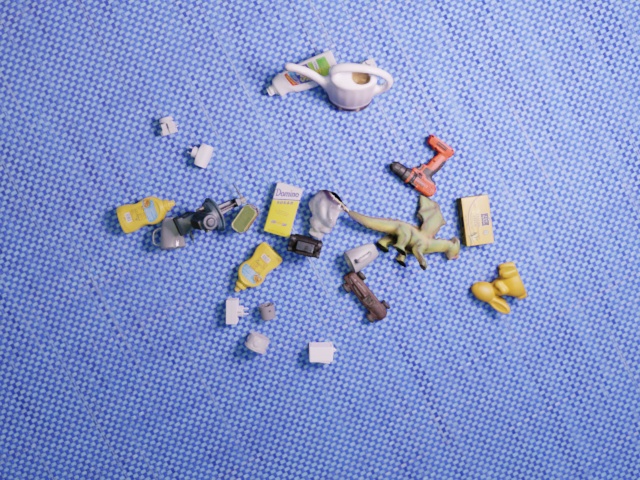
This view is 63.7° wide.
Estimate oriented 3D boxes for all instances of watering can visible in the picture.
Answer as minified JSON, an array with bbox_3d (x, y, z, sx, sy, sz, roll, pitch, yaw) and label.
[{"bbox_3d":[0.061,-0.513,1.685,0.348,0.221,0.105,5,76,0],"label":"watering can"}]

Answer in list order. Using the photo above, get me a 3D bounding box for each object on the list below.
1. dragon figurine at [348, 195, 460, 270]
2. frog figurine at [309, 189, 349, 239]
[{"bbox_3d":[0.318,-0.048,1.783,0.409,0.121,0.245,40,74,-4],"label":"dragon figurine"},{"bbox_3d":[0.005,-0.088,1.754,0.158,0.121,0.139,-46,60,10],"label":"frog figurine"}]
